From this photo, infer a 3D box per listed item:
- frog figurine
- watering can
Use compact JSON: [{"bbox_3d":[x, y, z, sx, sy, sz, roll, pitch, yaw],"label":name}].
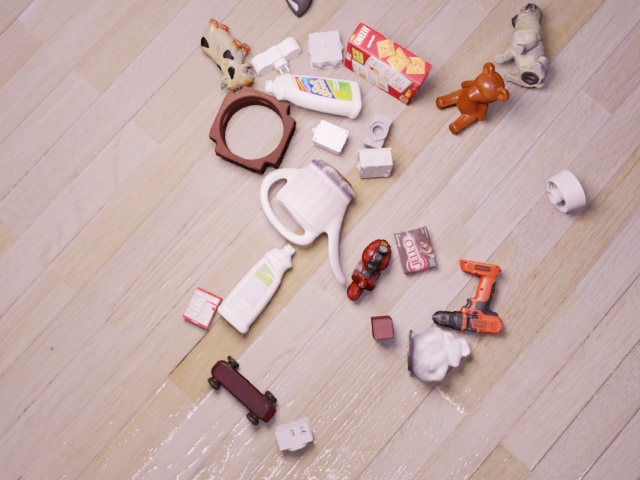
[{"bbox_3d":[0.304,0.293,1.319,0.159,0.120,0.140,-1,67,11],"label":"frog figurine"},{"bbox_3d":[0.004,-0.068,1.354,0.225,0.103,0.348,-44,87,-4],"label":"watering can"}]
